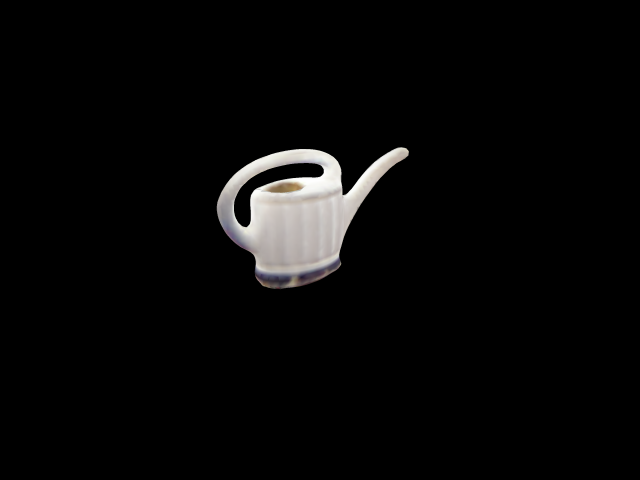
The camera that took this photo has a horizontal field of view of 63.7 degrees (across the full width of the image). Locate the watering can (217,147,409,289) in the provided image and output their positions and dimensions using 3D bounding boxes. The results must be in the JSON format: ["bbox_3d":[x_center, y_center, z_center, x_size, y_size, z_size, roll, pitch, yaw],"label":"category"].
[{"bbox_3d":[0.003,-0.043,0.850,0.349,0.221,0.105,-11,24,-26],"label":"watering can"}]
